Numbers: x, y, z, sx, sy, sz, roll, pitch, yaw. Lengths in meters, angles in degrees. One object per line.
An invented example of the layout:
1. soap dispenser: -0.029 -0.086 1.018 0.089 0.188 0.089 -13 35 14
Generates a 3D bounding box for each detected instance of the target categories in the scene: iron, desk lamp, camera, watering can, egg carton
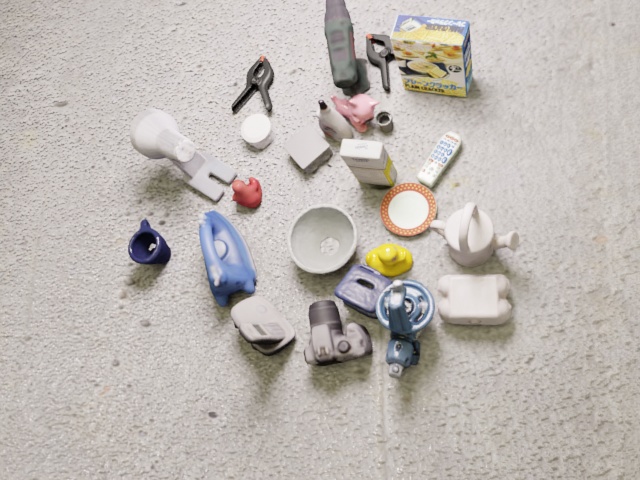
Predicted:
1. iron: -0.247 0.020 1.360 0.118 0.142 0.258 -25 69 8
2. desk lamp: -0.340 -0.216 1.417 0.202 0.214 0.118 31 85 22
3. camera: 0.028 0.198 1.249 0.143 0.101 0.137 -15 71 12
4. watering can: 0.315 -0.016 1.177 0.172 0.194 0.101 -8 72 14
5. egg carton: 0.322 0.125 1.202 0.150 0.069 0.107 -3 73 16

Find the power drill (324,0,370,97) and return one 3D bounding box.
1. power drill: 0.061 -0.449 1.371 0.075 0.209 0.229 -10 72 14

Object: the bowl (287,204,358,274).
1. bowl: 0.012 0.005 1.325 0.167 0.075 0.167 -4 73 15

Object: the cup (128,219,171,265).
1. cup: -0.419 0.013 1.437 0.091 0.095 0.117 -15 70 12

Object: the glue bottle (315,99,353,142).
1. glue bottle: 0.024 -0.287 1.354 0.078 0.173 0.037 21 81 21

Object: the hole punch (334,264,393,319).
1. hole punch: 0.097 0.107 1.261 0.108 0.091 0.101 25 82 21

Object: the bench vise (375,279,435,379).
1. bench vise: 0.174 0.167 1.151 0.121 0.220 0.207 -11 71 13

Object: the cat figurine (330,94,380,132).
1. cat figurine: 0.082 -0.319 1.376 0.127 0.118 0.067 25 83 21

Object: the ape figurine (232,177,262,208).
1. ape figurine: -0.186 -0.122 1.410 0.077 0.092 0.076 -28 68 7

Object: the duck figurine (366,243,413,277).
1. duck figurine: 0.149 0.037 1.269 0.104 0.086 0.077 -2 74 16

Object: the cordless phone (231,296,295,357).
1. cordless phone: -0.145 0.182 1.259 0.147 0.185 0.094 41 88 23
